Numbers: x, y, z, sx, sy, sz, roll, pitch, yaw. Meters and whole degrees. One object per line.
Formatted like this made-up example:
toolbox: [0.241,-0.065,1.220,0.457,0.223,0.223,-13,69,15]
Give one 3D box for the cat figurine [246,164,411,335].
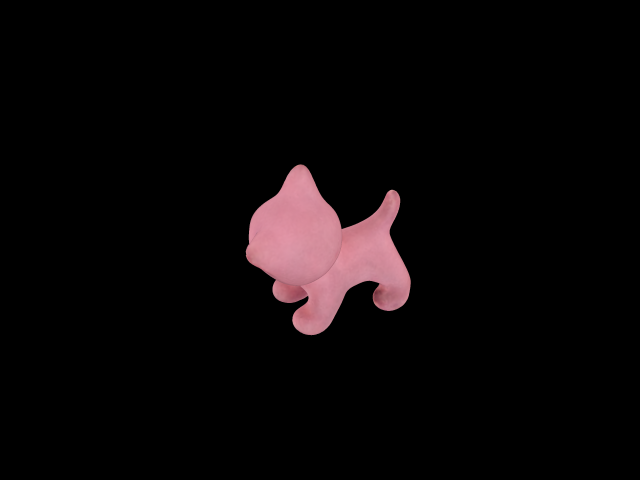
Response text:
cat figurine: [0.004,0.001,0.400,0.128,0.118,0.067,-17,41,-21]
